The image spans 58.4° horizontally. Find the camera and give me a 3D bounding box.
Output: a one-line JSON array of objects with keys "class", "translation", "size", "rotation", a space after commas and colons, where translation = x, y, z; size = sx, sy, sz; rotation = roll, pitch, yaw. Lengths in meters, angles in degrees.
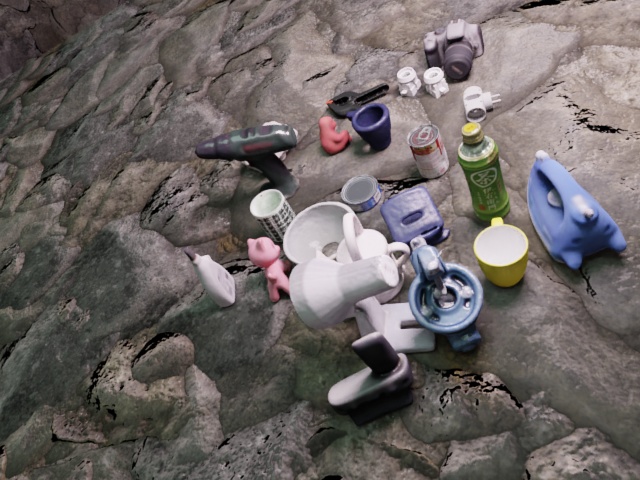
[{"class": "camera", "translation": [0.322, -0.464, 1.404], "size": [0.142, 0.101, 0.137], "rotation": [-5, 52, 25]}]

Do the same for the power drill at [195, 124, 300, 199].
[{"class": "power drill", "translation": [-0.146, -0.179, 1.343], "size": [0.229, 0.209, 0.075], "rotation": [-18, 47, 14]}]

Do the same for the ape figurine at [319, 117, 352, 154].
[{"class": "ape figurine", "translation": [0.027, -0.263, 1.402], "size": [0.076, 0.092, 0.077], "rotation": [-42, 46, -9]}]

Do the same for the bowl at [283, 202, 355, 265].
[{"class": "bowl", "translation": [0.011, 0.004, 1.202], "size": [0.167, 0.075, 0.167], "rotation": [-15, 48, 17]}]

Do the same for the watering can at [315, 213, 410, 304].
[{"class": "watering can", "translation": [0.074, 0.032, 1.062], "size": [0.173, 0.195, 0.100], "rotation": [-29, 46, 4]}]

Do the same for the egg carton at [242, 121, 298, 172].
[{"class": "egg carton", "translation": [-0.130, -0.240, 1.482], "size": [0.107, 0.070, 0.150], "rotation": [23, 67, 39]}]

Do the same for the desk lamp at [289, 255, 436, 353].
[{"class": "desk lamp", "translation": [0.077, 0.105, 0.986], "size": [0.202, 0.214, 0.118], "rotation": [-9, 50, 21]}]

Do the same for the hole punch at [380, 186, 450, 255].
[{"class": "hole punch", "translation": [0.187, -0.038, 1.132], "size": [0.108, 0.091, 0.101], "rotation": [-27, 46, 6]}]

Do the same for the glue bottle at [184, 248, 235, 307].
[{"class": "glue bottle", "translation": [-0.236, 0.069, 1.210], "size": [0.037, 0.174, 0.078], "rotation": [-19, 47, 13]}]

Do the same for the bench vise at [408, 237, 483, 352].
[{"class": "bench vise", "translation": [0.182, 0.066, 0.958], "size": [0.121, 0.220, 0.206], "rotation": [-39, 46, -5]}]

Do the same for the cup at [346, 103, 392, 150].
[{"class": "cup", "translation": [0.120, -0.261, 1.348], "size": [0.117, 0.095, 0.092], "rotation": [20, 65, 38]}]

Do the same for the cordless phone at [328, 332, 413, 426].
[{"class": "cordless phone", "translation": [0.066, 0.211, 0.924], "size": [0.147, 0.186, 0.094], "rotation": [-29, 46, 4]}]

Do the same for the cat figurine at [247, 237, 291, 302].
[{"class": "cat figurine", "translation": [-0.108, 0.048, 1.199], "size": [0.067, 0.118, 0.127], "rotation": [-27, 46, 6]}]

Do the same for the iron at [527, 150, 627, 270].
[{"class": "iron", "translation": [0.422, -0.080, 1.005], "size": [0.118, 0.142, 0.258], "rotation": [-24, 46, 9]}]
